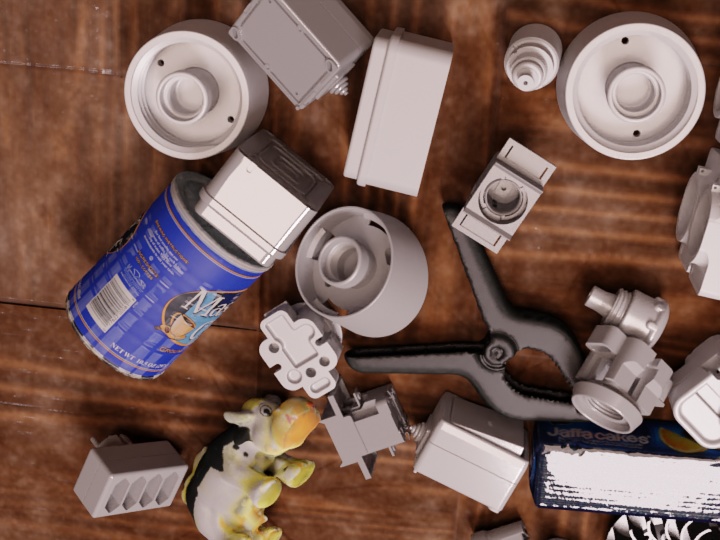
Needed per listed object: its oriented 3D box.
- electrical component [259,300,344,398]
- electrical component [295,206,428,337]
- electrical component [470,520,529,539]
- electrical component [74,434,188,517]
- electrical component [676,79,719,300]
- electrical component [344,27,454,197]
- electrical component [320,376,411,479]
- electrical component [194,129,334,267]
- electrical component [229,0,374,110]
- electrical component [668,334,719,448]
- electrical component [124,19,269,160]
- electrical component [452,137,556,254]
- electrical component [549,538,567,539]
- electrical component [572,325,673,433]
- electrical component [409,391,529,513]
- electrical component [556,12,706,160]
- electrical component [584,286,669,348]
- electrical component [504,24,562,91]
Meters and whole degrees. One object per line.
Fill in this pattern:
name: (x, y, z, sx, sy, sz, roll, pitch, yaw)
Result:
electrical component: (-0.046, 0.059, 0.889, 0.058, 0.057, 0.078, -32, 100, 16)
electrical component: (0.000, 0.000, 0.855, 0.099, 0.064, 0.099, -8, 75, 30)
electrical component: (0.124, 0.241, 0.932, 0.046, 0.040, 0.040, -22, 103, 9)
electrical component: (-0.210, 0.170, 0.945, 0.076, 0.083, 0.047, 41, 114, 35)
electrical component: (0.283, -0.078, 0.771, 0.060, 0.105, 0.186, 13, 109, 4)
electrical component: (0.029, -0.120, 0.809, 0.057, 0.078, 0.113, 14, 109, 1)
electrical component: (0.006, 0.129, 0.912, 0.064, 0.042, 0.081, -21, 104, 14)
electrical component: (-0.072, -0.057, 0.826, 0.078, 0.113, 0.057, 39, 106, -5)
electrical component: (-0.037, -0.171, 0.804, 0.096, 0.061, 0.062, 48, 138, -4)
electrical component: (0.292, 0.087, 0.847, 0.095, 0.059, 0.053, -42, 97, 18)
electrical component: (-0.130, -0.137, 0.836, 0.108, 0.060, 0.108, 2, 108, 8)
electrical component: (0.110, -0.059, 0.824, 0.042, 0.063, 0.081, 33, 109, -2)
electrical component: (0.171, 0.267, 0.930, 0.045, 0.045, 0.055, 21, 110, 1)
electrical component: (0.201, 0.089, 0.835, 0.078, 0.058, 0.057, 42, 69, -20)
electrical component: (0.089, 0.144, 0.894, 0.096, 0.061, 0.061, 26, 109, -1)
electrical component: (0.200, -0.132, 0.789, 0.108, 0.060, 0.108, 2, 108, 7)
electrical component: (0.209, 0.034, 0.851, 0.062, 0.048, 0.048, 28, 110, 6)
electrical component: (0.126, -0.151, 0.789, 0.040, 0.078, 0.040, 7, 123, 12)
